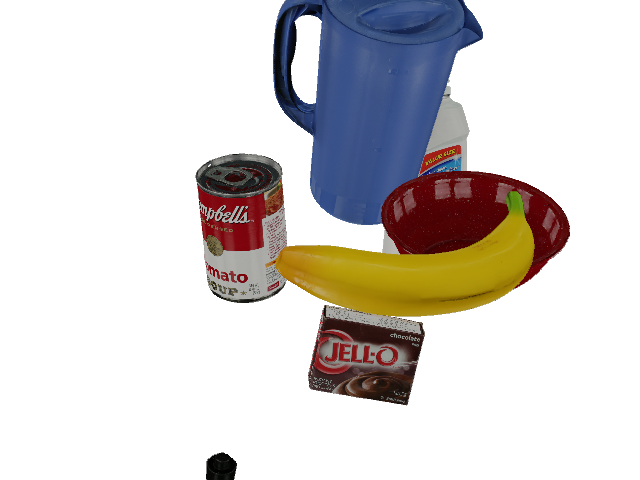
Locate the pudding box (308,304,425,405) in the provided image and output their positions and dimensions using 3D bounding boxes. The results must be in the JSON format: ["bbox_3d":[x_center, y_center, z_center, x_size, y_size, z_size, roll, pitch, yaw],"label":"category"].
[{"bbox_3d":[0.050,0.125,1.163,0.113,0.090,0.039,9,24,-5],"label":"pudding box"}]

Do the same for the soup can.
[{"bbox_3d":[-0.062,-0.010,0.858,0.068,0.102,0.068,-2,32,1],"label":"soup can"}]

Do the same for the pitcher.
[{"bbox_3d":[0.044,-0.136,1.036,0.144,0.243,0.149,-27,55,-31],"label":"pitcher"}]

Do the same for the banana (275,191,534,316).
[{"bbox_3d":[0.067,0.016,0.658,0.197,0.037,0.070,-12,46,-34],"label":"banana"}]

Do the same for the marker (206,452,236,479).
[{"bbox_3d":[-0.067,0.184,0.684,0.020,0.121,0.020,6,31,-4],"label":"marker"}]

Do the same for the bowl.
[{"bbox_3d":[0.132,0.002,0.930,0.162,0.055,0.162,1,34,-1],"label":"bowl"}]

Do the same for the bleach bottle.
[{"bbox_3d":[0.126,-0.068,1.289,0.102,0.251,0.068,-3,18,-17],"label":"bleach bottle"}]
